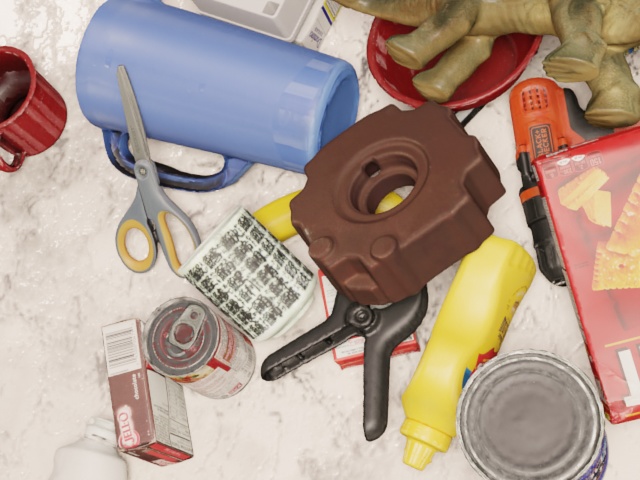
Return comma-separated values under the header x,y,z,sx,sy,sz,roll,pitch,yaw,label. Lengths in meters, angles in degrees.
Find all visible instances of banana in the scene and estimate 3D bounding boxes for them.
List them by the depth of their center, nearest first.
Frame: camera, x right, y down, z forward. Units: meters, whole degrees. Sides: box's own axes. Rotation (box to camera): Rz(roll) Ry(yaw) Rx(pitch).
x,y,z,sx,sy,sz,roll,pitch,yaw,label
-0.003,-0.017,0.961,0.198,0.037,0.069,-8,68,14,banana

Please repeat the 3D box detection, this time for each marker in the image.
x,y,z,sx,sy,sz,roll,pitch,yaw,label
0.154,-0.138,0.969,0.121,0.020,0.020,-45,65,-3,marker

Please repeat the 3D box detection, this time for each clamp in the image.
x,y,z,sx,sy,sz,roll,pitch,yaw,label
0.043,0.079,0.878,0.120,0.039,0.171,37,83,23,clamp

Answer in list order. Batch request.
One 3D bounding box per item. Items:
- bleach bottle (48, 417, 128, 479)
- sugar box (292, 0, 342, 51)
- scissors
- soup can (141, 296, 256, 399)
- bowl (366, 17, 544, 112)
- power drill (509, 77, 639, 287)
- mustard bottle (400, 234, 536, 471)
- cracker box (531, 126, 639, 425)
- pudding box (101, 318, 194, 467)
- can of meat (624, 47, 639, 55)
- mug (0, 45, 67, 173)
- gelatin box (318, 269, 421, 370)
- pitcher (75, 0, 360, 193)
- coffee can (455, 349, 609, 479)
x,y,z,sx,sy,sz,roll,pitch,yaw,label
-0.235,0.273,0.914,0.103,0.068,0.250,12,73,20,bleach bottle
-0.010,-0.272,1.051,0.093,0.048,0.176,25,83,23,sugar box
-0.172,-0.051,0.978,0.096,0.016,0.202,-19,102,27,scissors
-0.101,0.095,0.915,0.068,0.102,0.068,-5,70,14,soup can
0.126,-0.172,0.952,0.162,0.055,0.162,-11,60,19,bowl
0.258,-0.062,0.890,0.188,0.057,0.184,-10,75,12,power drill
0.112,0.093,0.856,0.058,0.096,0.191,21,78,20,mustard bottle
0.270,0.016,0.815,0.164,0.072,0.214,-16,88,11,cracker box
-0.148,0.133,0.922,0.039,0.090,0.113,-14,67,9,pudding box
0.283,-0.220,0.918,0.084,0.102,0.057,-22,26,11,can of meat
-0.307,-0.123,1.064,0.093,0.081,0.117,-5,70,14,mug
0.043,0.061,0.925,0.073,0.030,0.089,-15,68,10,gelatin box
-0.094,-0.129,0.989,0.243,0.149,0.145,18,60,18,pitcher
0.162,0.147,0.798,0.103,0.140,0.103,-5,70,14,coffee can
